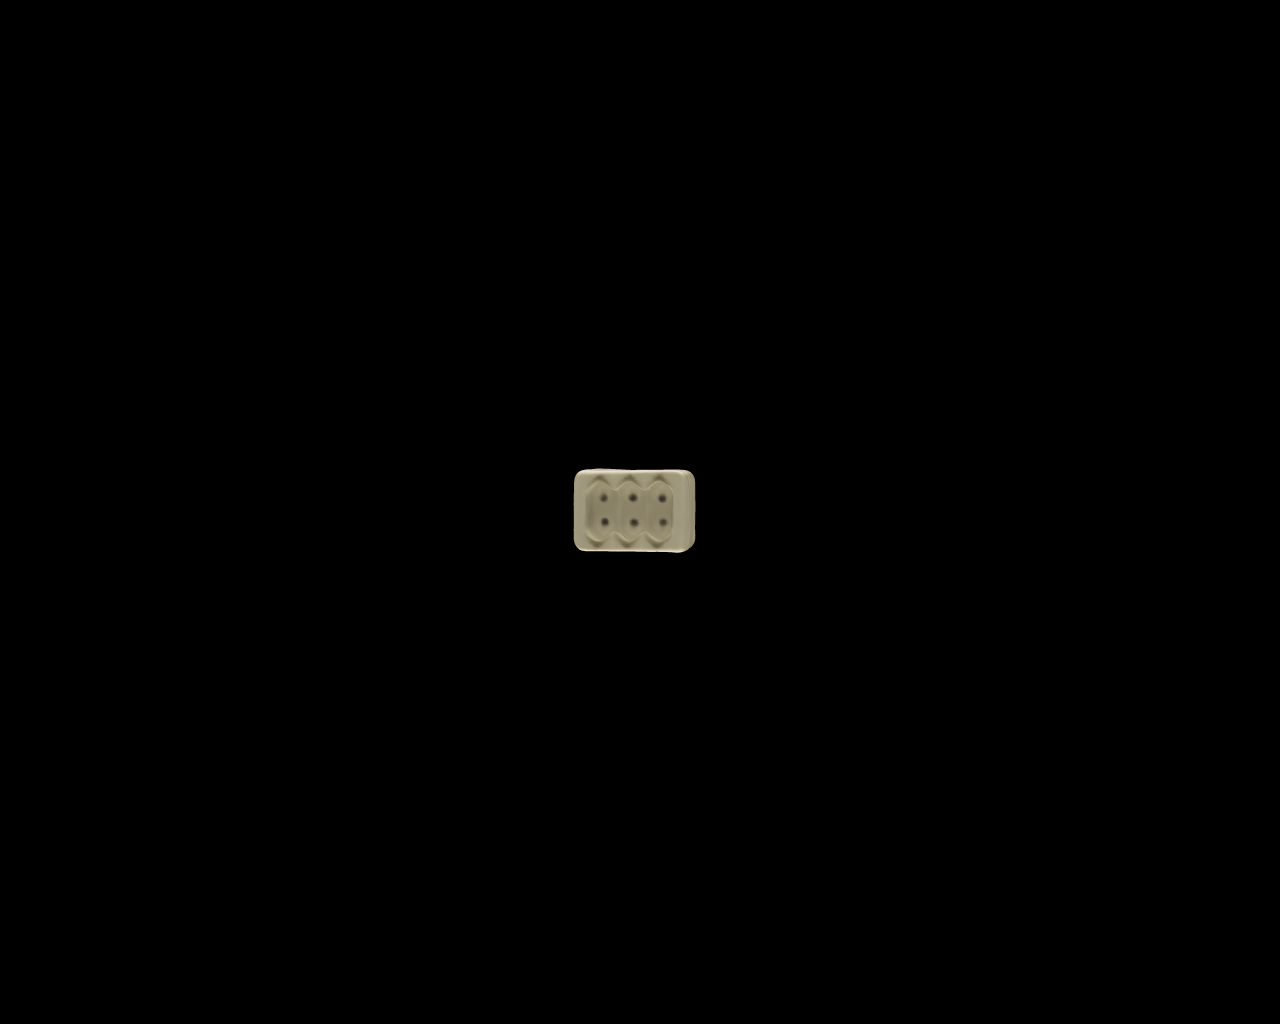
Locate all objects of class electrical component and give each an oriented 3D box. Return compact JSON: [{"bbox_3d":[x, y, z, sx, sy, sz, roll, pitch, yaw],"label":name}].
[{"bbox_3d":[0.001,-0.003,0.650,0.066,0.047,0.077,1,4,11],"label":"electrical component"}]
